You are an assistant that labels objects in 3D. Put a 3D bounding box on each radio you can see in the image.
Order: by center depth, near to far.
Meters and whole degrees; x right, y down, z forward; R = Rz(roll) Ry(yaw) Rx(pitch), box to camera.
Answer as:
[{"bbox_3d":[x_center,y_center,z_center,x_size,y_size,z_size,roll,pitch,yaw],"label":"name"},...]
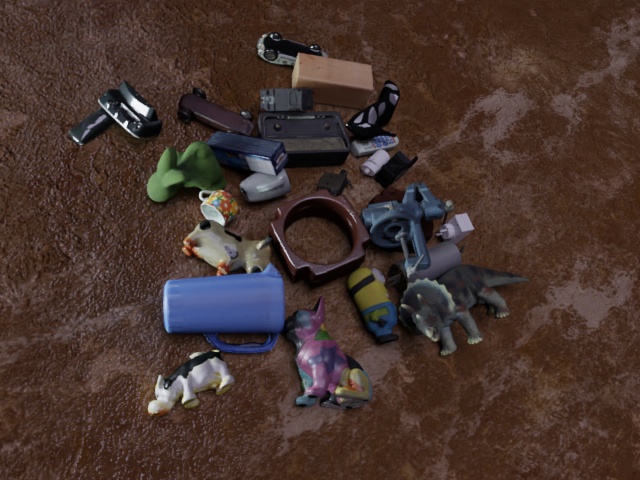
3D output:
[{"bbox_3d":[-0.045,-0.259,1.376,0.230,0.073,0.131,-4,66,-18],"label":"radio"}]

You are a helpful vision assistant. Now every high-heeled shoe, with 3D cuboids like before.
[{"bbox_3d":[0.138,-0.361,1.462,0.145,0.086,0.249,11,52,-12],"label":"high-heeled shoe"}]

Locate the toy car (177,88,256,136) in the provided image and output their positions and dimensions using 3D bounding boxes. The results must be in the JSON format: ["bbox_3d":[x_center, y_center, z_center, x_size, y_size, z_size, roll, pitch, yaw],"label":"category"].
[{"bbox_3d":[-0.260,-0.309,1.354,0.202,0.053,0.089,24,67,1],"label":"toy car"}]

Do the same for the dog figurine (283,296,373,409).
[{"bbox_3d":[0.016,0.234,1.135,0.191,0.108,0.219,6,61,-12],"label":"dog figurine"}]

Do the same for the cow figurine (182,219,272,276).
[{"bbox_3d":[-0.193,0.023,1.196,0.195,0.085,0.127,33,67,3],"label":"cow figurine"}]

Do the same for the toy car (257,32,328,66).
[{"bbox_3d":[-0.077,-0.522,1.509,0.202,0.056,0.073,14,68,-7],"label":"toy car"}]

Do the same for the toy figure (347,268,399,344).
[{"bbox_3d":[0.122,0.147,1.220,0.089,0.082,0.180,-8,69,-21],"label":"toy figure"}]

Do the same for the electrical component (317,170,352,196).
[{"bbox_3d":[0.037,-0.132,1.357,0.078,0.045,0.102,7,56,20],"label":"electrical component"}]

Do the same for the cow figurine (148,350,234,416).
[{"bbox_3d":[-0.263,0.277,1.057,0.167,0.068,0.098,-17,66,-25],"label":"cow figurine"}]

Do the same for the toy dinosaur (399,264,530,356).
[{"bbox_3d":[0.331,0.128,1.256,0.405,0.131,0.192,-33,91,-36],"label":"toy dinosaur"}]

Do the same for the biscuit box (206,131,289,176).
[{"bbox_3d":[-0.176,-0.207,1.272,0.203,0.059,0.063,16,56,28],"label":"biscuit box"}]

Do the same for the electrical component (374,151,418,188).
[{"bbox_3d":[0.205,-0.194,1.413,0.048,0.074,0.119,44,66,7],"label":"electrical component"}]

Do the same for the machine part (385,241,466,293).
[{"bbox_3d":[0.256,0.064,1.299,0.243,0.079,0.079,-21,72,-25],"label":"machine part"}]

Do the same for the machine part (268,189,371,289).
[{"bbox_3d":[-0.003,-0.004,1.246,0.201,0.087,0.201,-23,66,-19],"label":"machine part"}]

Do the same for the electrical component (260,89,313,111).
[{"bbox_3d":[-0.080,-0.361,1.385,0.115,0.058,0.134,6,15,15],"label":"electrical component"}]

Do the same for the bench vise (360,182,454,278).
[{"bbox_3d":[0.211,-0.018,1.233,0.224,0.128,0.241,-1,51,-8],"label":"bench vise"}]

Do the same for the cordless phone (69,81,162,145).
[{"bbox_3d":[-0.485,-0.270,1.271,0.146,0.088,0.184,44,73,7],"label":"cordless phone"}]

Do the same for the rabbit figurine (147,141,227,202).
[{"bbox_3d":[-0.311,-0.141,1.217,0.170,0.159,0.121,-33,86,-11],"label":"rabbit figurine"}]

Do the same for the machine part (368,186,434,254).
[{"bbox_3d":[0.203,-0.050,1.353,0.179,0.056,0.179,6,64,-13],"label":"machine part"}]

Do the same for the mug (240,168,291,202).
[{"bbox_3d":[-0.130,-0.127,1.276,0.107,0.110,0.080,-25,111,-13],"label":"mug"}]
